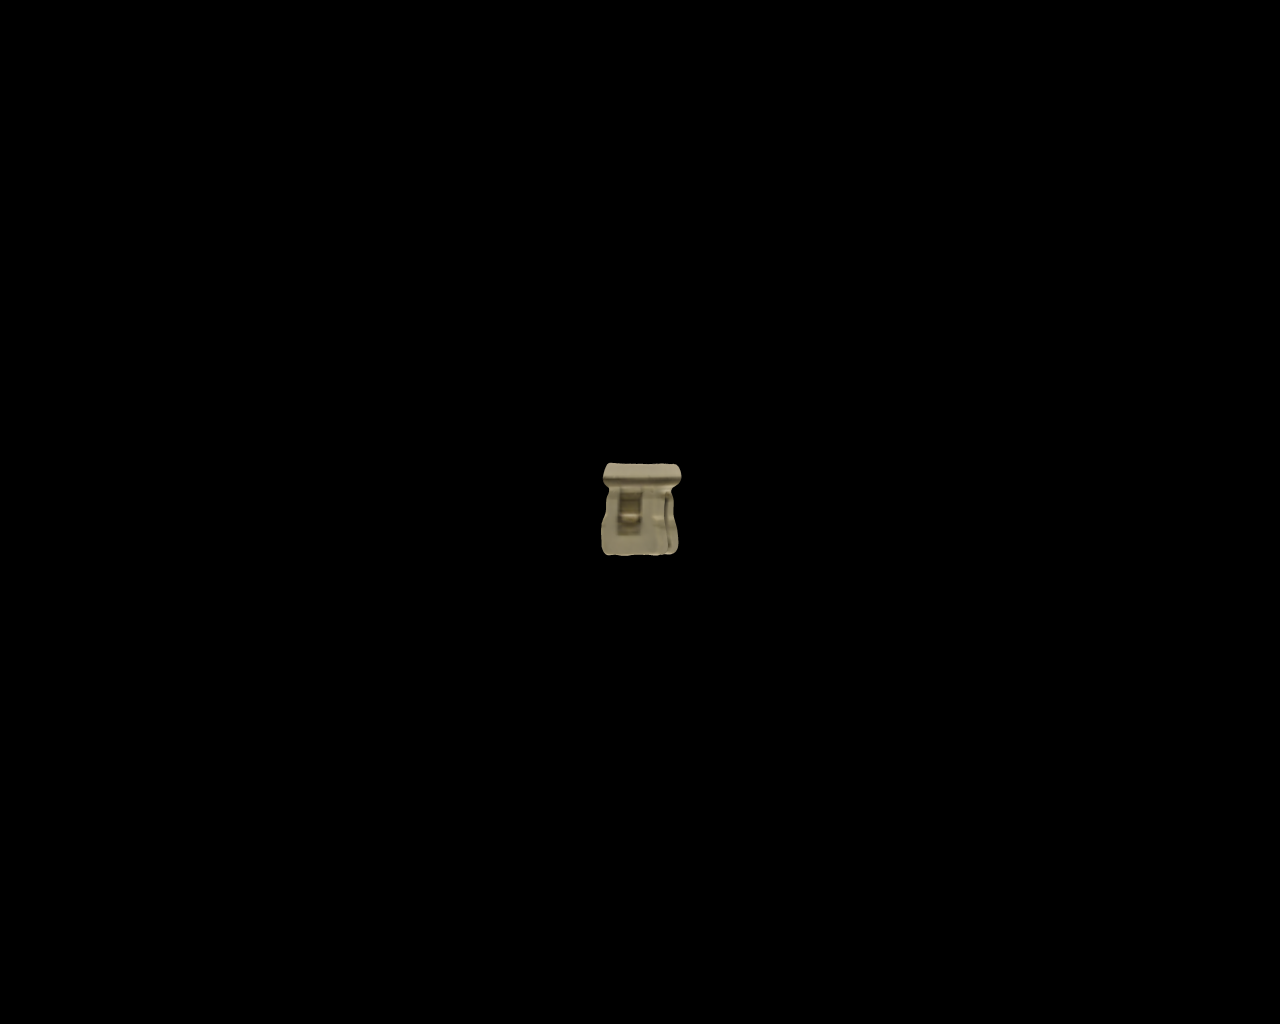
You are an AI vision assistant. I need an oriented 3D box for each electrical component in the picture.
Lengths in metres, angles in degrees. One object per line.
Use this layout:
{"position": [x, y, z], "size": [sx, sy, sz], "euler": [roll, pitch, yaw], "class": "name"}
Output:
{"position": [0.001, -0.003, 0.650], "size": [0.048, 0.055, 0.066], "euler": [0, 0, 15], "class": "electrical component"}
